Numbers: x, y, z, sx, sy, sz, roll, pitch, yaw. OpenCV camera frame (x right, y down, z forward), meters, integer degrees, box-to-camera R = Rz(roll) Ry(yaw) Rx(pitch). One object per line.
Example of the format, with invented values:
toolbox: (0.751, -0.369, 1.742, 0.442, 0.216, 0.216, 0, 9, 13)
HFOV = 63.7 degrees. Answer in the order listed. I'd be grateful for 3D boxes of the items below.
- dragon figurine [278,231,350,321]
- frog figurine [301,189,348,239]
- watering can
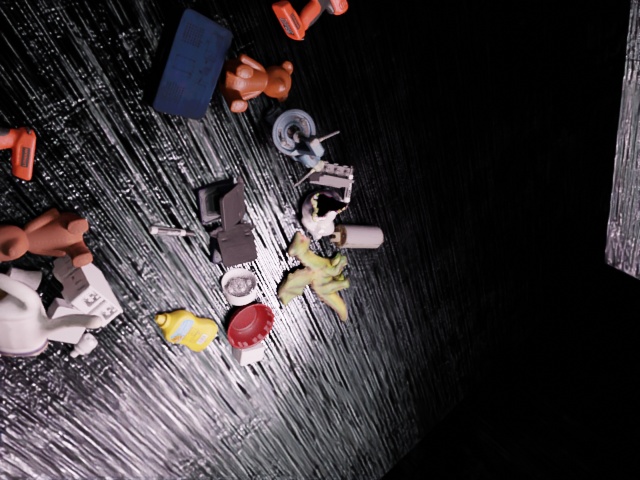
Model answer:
dragon figurine: (-0.023, 0.147, 1.691, 0.243, 0.124, 0.401, -13, 121, -13)
frog figurine: (0.005, -0.080, 1.581, 0.139, 0.123, 0.157, -44, 171, -21)
watering can: (-0.620, 0.168, 1.086, 0.106, 0.348, 0.219, -66, 176, -48)
